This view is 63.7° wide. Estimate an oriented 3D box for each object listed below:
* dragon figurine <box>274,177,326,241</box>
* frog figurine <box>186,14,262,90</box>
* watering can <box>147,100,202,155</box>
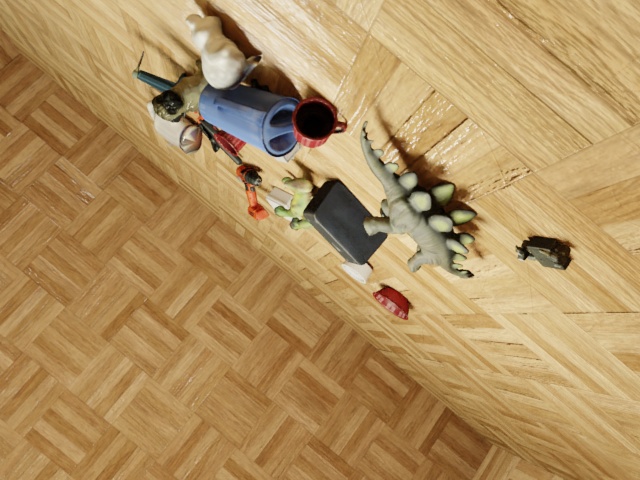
[{"bbox_3d":[0.005,-0.079,1.575,0.244,0.123,0.404,14,161,44],"label":"dragon figurine"},{"bbox_3d":[-0.222,-0.396,1.081,0.158,0.122,0.139,34,-170,-28],"label":"frog figurine"},{"bbox_3d":[-0.537,-0.402,1.940,0.225,0.105,0.342,36,166,11],"label":"watering can"}]
